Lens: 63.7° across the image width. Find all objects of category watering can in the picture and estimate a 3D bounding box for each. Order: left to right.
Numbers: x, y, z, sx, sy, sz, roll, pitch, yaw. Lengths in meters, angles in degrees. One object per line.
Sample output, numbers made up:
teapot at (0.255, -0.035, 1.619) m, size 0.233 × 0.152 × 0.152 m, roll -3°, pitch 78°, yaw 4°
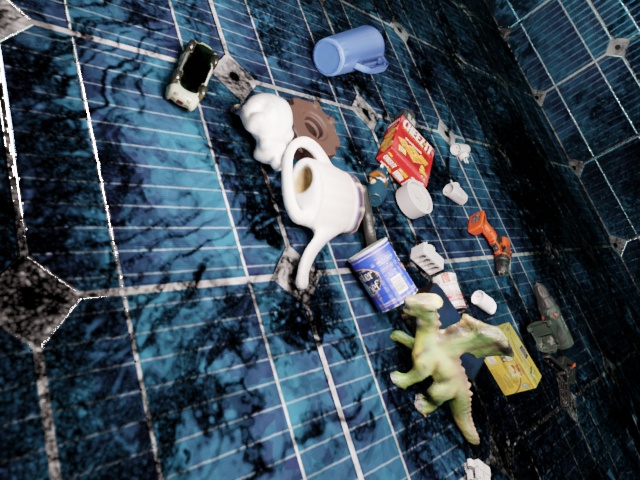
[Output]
watering can at (0.003, -0.057, 1.124) m, size 0.223 × 0.103 × 0.353 m, roll 13°, pitch 65°, yaw -45°

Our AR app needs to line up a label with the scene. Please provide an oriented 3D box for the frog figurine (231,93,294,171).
frog figurine at (-0.108, -0.236, 1.117) m, size 0.136 × 0.122 × 0.162 m, roll 32°, pitch 29°, yaw -57°

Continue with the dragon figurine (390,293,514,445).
dragon figurine at (0.297, 0.267, 1.102) m, size 0.408 × 0.239 × 0.125 m, roll 46°, pitch 34°, yaw -11°
